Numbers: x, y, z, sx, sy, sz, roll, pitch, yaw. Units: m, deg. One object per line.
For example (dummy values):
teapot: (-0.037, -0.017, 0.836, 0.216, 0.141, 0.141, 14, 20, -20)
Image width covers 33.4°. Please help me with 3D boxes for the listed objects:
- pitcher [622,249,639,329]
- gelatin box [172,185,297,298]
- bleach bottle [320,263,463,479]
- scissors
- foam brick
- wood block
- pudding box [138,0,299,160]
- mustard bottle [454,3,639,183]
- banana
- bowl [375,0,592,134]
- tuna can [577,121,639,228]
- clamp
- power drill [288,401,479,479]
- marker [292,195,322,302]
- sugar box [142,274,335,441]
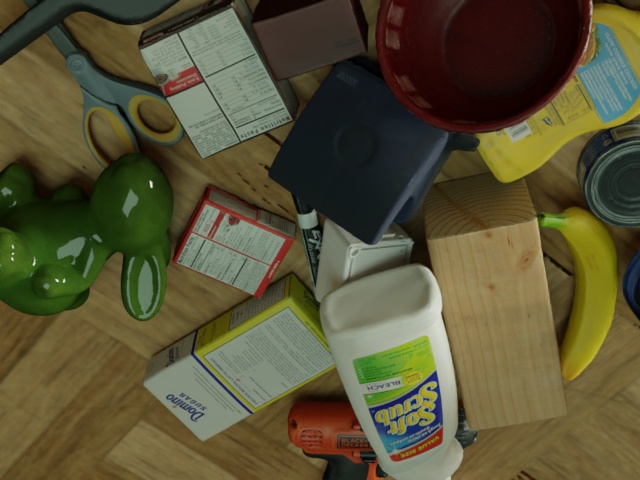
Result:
pitcher: (0.372, 0.014, 0.855, 0.149, 0.145, 0.243, 33, 100, -16)
gelatin box: (-0.076, 0.002, 0.941, 0.089, 0.030, 0.073, 24, 121, -11)
bleach bottle: (0.080, 0.137, 0.928, 0.102, 0.068, 0.251, -18, 129, 6)
scissors: (-0.175, -0.142, 0.865, 0.096, 0.016, 0.202, -12, 120, 8)
foam brick: (-0.006, -0.165, 0.822, 0.078, 0.051, 0.053, -15, 121, 12)
wood block: (0.152, 0.054, 0.927, 0.090, 0.091, 0.206, -11, 121, 9)
pudding box: (-0.080, -0.131, 0.855, 0.090, 0.039, 0.113, -21, 120, 14)
mustard bottle: (0.204, -0.128, 0.830, 0.192, 0.058, 0.096, -28, 102, 18)
banana: (0.231, 0.040, 0.942, 0.069, 0.037, 0.198, -18, 125, -2)
bowl: (0.125, -0.154, 0.794, 0.162, 0.055, 0.162, -3, 84, 24)
tuna can: (0.260, -0.054, 0.889, 0.086, 0.033, 0.086, 1, 122, 2)
clamp: (-0.181, -0.201, 0.811, 0.210, 0.036, 0.165, 5, 113, -4)
power drill: (0.061, 0.238, 1.066, 0.184, 0.057, 0.188, 2, 119, 5)
marker: (-0.006, 0.001, 0.943, 0.020, 0.020, 0.121, -8, 120, 7)
sugar box: (-0.069, 0.112, 1.000, 0.176, 0.048, 0.093, -29, 117, 22)
